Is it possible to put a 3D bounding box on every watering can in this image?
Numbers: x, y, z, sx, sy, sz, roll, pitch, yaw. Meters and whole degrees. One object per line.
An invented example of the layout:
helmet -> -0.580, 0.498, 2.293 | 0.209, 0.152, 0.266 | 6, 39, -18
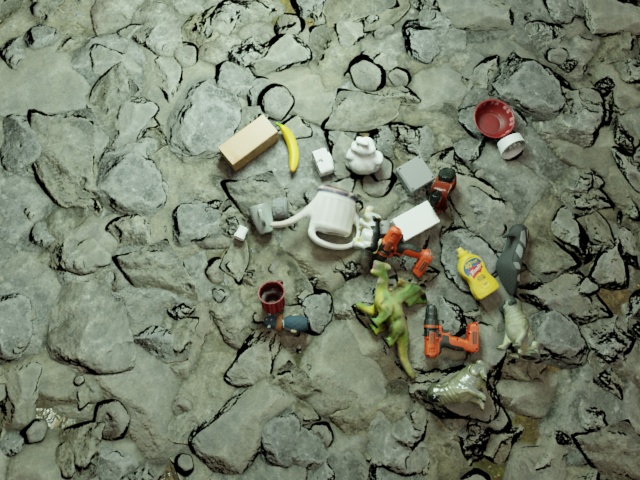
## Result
watering can -> 0.006, -0.092, 1.830 | 0.346, 0.103, 0.227 | 16, 77, -18

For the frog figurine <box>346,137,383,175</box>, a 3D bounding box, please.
frog figurine -> 0.166, -0.306, 1.877 | 0.137, 0.158, 0.124 | 17, 80, 1

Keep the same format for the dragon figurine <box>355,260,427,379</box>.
dragon figurine -> 0.281, 0.250, 1.788 | 0.245, 0.122, 0.408 | -38, 98, -16
